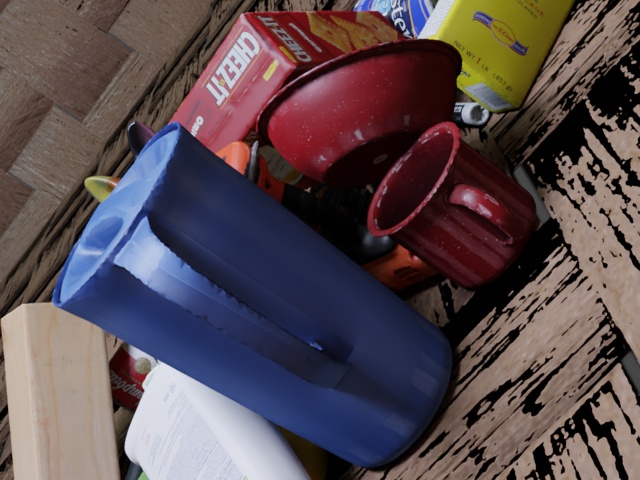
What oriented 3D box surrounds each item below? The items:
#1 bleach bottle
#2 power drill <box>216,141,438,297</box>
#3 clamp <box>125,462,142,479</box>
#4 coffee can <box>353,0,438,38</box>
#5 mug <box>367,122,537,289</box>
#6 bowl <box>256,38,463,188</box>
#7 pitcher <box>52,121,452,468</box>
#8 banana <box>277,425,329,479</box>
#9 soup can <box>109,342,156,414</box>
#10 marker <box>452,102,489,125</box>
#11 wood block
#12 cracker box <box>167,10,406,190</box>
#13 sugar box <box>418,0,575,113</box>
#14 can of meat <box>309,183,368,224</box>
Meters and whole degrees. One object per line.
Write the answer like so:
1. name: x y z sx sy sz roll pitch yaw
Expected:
1. bleach bottle: -0.045 0.177 0.681 0.251 0.067 0.103 46 118 49
2. power drill: -0.022 0.002 0.813 0.185 0.187 0.057 -29 47 49
3. clamp: -0.187 0.287 0.966 0.164 0.036 0.210 -56 21 -5
4. coffee can: 0.104 -0.206 0.982 0.141 0.102 0.102 -16 43 63
5. mug: 0.096 -0.019 0.717 0.093 0.081 0.117 -58 19 -9
6. bowl: 0.037 -0.083 0.786 0.162 0.161 0.055 -36 66 45
7. pitcher: -0.034 0.047 0.671 0.145 0.242 0.149 -37 26 43
8. banana: -0.033 0.133 0.799 0.198 0.069 0.037 44 134 53
9. soup can: -0.195 0.136 1.194 0.102 0.068 0.069 -55 18 -1
10. marker: 0.113 -0.111 0.929 0.020 0.020 0.121 -56 18 -3
11. wood block: -0.276 0.175 1.134 0.091 0.090 0.206 -26 69 57
12. cracker box: -0.027 -0.111 0.895 0.164 0.072 0.213 -51 -17 29
13. sugar box: 0.155 -0.199 0.860 0.176 0.093 0.048 -60 21 -13
14. can of meat: -0.006 0.001 0.976 0.102 0.057 0.084 -37 24 42
